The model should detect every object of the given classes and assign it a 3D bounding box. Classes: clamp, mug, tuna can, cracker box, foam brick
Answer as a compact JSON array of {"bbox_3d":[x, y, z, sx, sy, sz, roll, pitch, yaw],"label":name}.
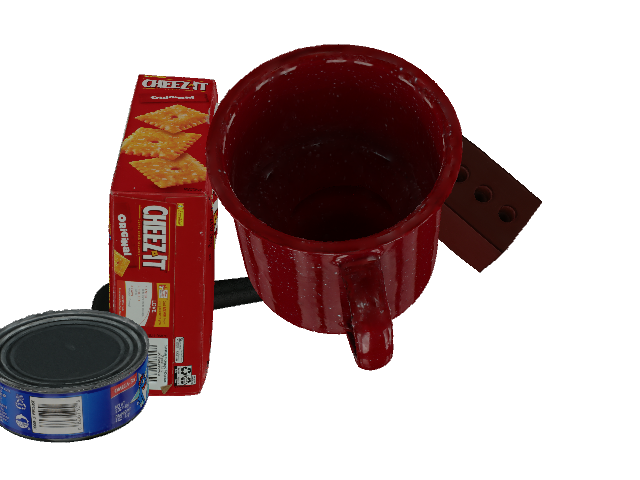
[{"bbox_3d":[-0.159,0.049,1.025,0.165,0.036,0.209,27,35,25],"label":"clamp"},{"bbox_3d":[0.009,-0.005,0.412,0.093,0.117,0.081,-14,-30,-5],"label":"mug"},{"bbox_3d":[-0.133,0.070,0.566,0.086,0.034,0.086,2,24,-1],"label":"tuna can"},{"bbox_3d":[-0.113,-0.011,0.802,0.072,0.164,0.213,2,29,-5],"label":"cracker box"},{"bbox_3d":[0.109,-0.025,0.770,0.078,0.053,0.051,40,-22,2],"label":"foam brick"}]
